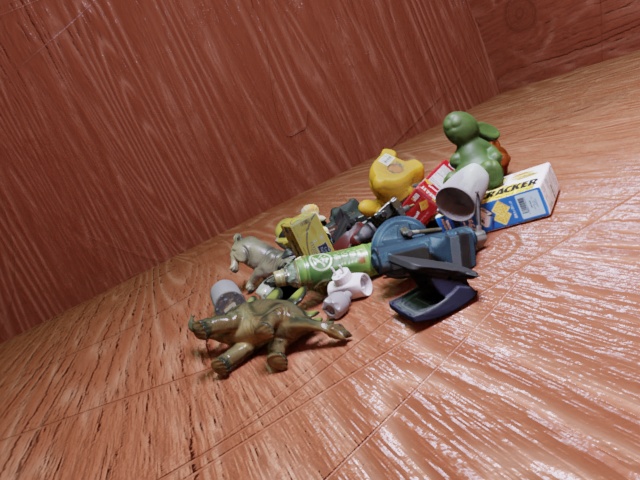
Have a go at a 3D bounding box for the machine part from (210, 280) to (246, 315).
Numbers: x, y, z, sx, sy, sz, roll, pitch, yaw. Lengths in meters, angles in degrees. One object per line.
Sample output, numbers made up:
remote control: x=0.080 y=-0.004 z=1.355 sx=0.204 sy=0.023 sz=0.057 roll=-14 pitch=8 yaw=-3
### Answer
machine part: x=-0.229 y=0.147 z=1.331 sx=0.079 sy=0.079 sz=0.243 roll=-27 pitch=10 yaw=-11

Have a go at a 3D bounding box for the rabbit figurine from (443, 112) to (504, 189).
rabbit figurine: x=0.324 y=-0.196 z=1.130 sx=0.121 sy=0.170 sz=0.159 roll=-14 pitch=14 yaw=44

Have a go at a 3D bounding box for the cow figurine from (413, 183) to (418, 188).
cow figurine: x=0.340 y=-0.153 z=1.476 sx=0.127 sy=0.085 sz=0.195 roll=-7 pitch=23 yaw=41

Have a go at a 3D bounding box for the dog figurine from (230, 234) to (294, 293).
dog figurine: x=-0.134 y=0.037 z=1.419 sx=0.191 sy=0.172 sz=0.121 roll=-26 pitch=19 yaw=38

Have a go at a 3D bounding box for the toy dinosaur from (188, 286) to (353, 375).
toy dinosaur: x=-0.131 y=0.163 z=1.007 sx=0.472 sy=0.105 sz=0.198 roll=-5 pitch=13 yaw=36

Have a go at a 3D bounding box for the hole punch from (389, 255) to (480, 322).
hole punch: x=0.171 y=0.075 z=0.830 sx=0.116 sy=0.092 sz=0.142 roll=4 pitch=2 yaw=-13

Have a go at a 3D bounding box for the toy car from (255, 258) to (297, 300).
toy car: x=-0.068 y=0.096 z=1.227 sx=0.056 sy=0.073 sz=0.202 roll=-16 pitch=14 yaw=39

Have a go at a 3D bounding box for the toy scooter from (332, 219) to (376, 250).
toy scooter: x=0.082 y=0.011 z=1.280 sx=0.135 sy=0.075 sz=0.184 roll=-42 pitch=-6 yaw=14

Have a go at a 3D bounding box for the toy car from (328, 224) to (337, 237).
toy car: x=-0.001 y=0.006 z=1.508 sx=0.202 sy=0.053 sz=0.089 roll=-32 pitch=9 yaw=11

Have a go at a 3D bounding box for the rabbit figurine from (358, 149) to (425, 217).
rabbit figurine: x=0.170 y=-0.106 z=1.304 sx=0.122 sy=0.173 sz=0.162 roll=23 pitch=55 yaw=15

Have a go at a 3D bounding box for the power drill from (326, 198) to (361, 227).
power drill: x=0.112 y=-0.071 z=1.633 sx=0.232 sy=0.085 sz=0.207 roll=-28 pitch=19 yaw=0

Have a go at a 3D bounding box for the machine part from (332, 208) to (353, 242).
machine part: x=0.058 y=-0.033 z=1.390 sx=0.039 sy=0.084 sz=0.139 roll=16 pitch=23 yaw=-5

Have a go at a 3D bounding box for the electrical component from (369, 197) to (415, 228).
electrical component: x=0.145 y=-0.053 z=1.091 sx=0.078 sy=0.045 sz=0.102 roll=-42 pitch=-2 yaw=-16

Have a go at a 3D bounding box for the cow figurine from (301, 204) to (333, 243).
cow figurine: x=-0.005 y=-0.004 z=1.315 sx=0.068 sy=0.167 sz=0.098 roll=-20 pitch=9 yaw=-3

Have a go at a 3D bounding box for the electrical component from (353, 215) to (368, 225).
electrical component: x=0.140 y=-0.038 z=1.441 sx=0.115 sy=0.058 sz=0.134 roll=-24 pitch=11 yaw=18

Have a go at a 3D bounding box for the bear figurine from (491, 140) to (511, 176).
bear figurine: x=0.429 y=-0.185 z=1.360 sx=0.196 sy=0.120 sz=0.132 roll=-24 pitch=14 yaw=-24

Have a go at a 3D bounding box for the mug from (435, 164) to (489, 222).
mug: x=0.278 y=-0.092 z=1.043 sx=0.107 sy=0.081 sz=0.109 roll=-47 pitch=-4 yaw=-32

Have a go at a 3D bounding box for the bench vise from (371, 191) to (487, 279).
bench vise: x=0.185 y=0.002 z=1.017 sx=0.224 sy=0.128 sz=0.241 roll=-24 pitch=15 yaw=-9

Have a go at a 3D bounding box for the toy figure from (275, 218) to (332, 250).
toy figure: x=-0.036 y=-0.002 z=1.433 sx=0.180 sy=0.082 sz=0.089 roll=12 pitch=65 yaw=26

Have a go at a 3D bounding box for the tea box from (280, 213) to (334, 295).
tea box: x=-0.013 y=0.028 z=1.178 sx=0.068 sy=0.169 sz=0.098 roll=-29 pitch=13 yaw=-14
